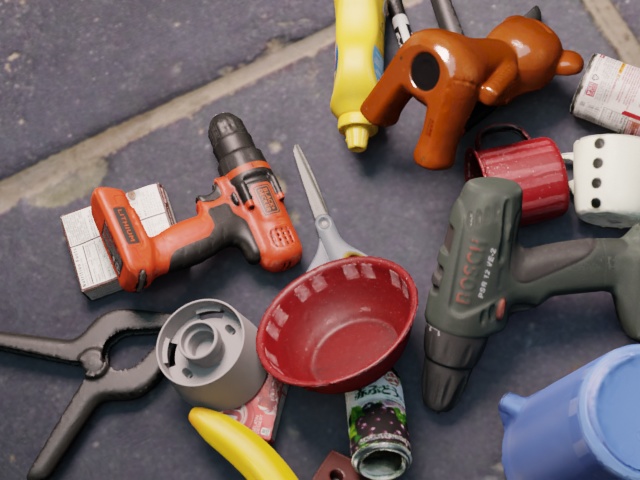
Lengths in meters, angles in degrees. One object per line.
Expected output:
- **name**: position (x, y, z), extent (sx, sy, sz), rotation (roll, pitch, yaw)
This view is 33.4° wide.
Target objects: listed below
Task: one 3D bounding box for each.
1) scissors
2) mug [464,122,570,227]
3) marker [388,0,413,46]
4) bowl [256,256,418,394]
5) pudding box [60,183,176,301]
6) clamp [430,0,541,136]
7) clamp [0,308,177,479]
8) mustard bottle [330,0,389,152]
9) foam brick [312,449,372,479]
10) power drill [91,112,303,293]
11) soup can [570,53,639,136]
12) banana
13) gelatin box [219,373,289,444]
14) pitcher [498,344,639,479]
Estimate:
- **scissors**: position (-0.007, 0.001, 1.093), extent (0.096, 0.016, 0.202), rotation (-34, 71, -5)
- **mug**: position (0.192, -0.065, 1.057), extent (0.081, 0.093, 0.117), rotation (-13, 64, -3)
- **marker**: position (0.094, -0.213, 1.152), extent (0.020, 0.020, 0.121), rotation (-15, 70, 1)
- **bowl**: position (0.023, 0.090, 1.003), extent (0.162, 0.055, 0.162), rotation (-17, 38, 14)
- **pudding box**: position (-0.202, 0.001, 1.103), extent (0.113, 0.039, 0.090), rotation (-20, 71, 1)
- **clamp**: position (0.153, -0.193, 1.127), extent (0.120, 0.039, 0.171), rotation (21, 73, 9)
- **clamp**: position (-0.223, 0.137, 1.059), extent (0.210, 0.036, 0.164), rotation (-19, 71, -3)
- **mustard bottle**: position (0.041, -0.182, 1.106), extent (0.058, 0.096, 0.191), rotation (-1, 72, 7)
- **foam brick**: position (0.029, 0.242, 0.979), extent (0.078, 0.051, 0.052), rotation (26, 39, 13)
- **power drill**: position (-0.128, -0.035, 1.067), extent (0.187, 0.057, 0.184), rotation (-17, 68, -22)
- **soup can**: position (0.313, -0.141, 1.078), extent (0.102, 0.068, 0.068), rotation (23, 75, 14)
- **banana**: position (-0.053, 0.216, 0.960), extent (0.037, 0.069, 0.198), rotation (-59, 42, 18)
- **gelatin box**: position (-0.071, 0.148, 1.043), extent (0.073, 0.030, 0.089), rotation (12, 73, 10)
- **pitcher**: position (0.248, 0.170, 0.888), extent (0.149, 0.243, 0.145), rotation (-6, 72, -4)
